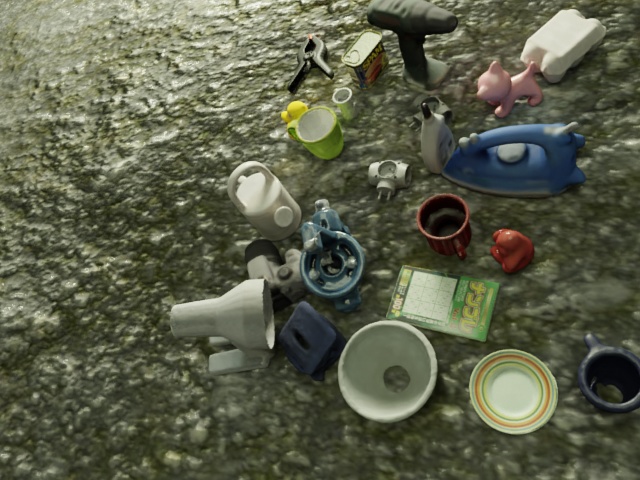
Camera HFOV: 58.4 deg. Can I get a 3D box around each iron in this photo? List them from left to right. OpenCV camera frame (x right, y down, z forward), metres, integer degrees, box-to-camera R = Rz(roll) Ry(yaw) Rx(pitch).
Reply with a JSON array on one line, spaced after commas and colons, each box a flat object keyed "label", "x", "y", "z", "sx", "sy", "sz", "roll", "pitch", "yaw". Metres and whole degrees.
[{"label": "iron", "x": 0.336, "y": -0.158, "z": 1.026, "sx": 0.257, "sy": 0.142, "sz": 0.118, "roll": 0, "pitch": 63, "yaw": 22}]

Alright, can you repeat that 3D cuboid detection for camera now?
[{"label": "camera", "x": -0.090, "y": 0.054, "z": 1.113, "sx": 0.143, "sy": 0.101, "sz": 0.136, "roll": -29, "pitch": 56, "yaw": 6}]

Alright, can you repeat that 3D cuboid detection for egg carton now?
[{"label": "egg carton", "x": 0.479, "y": -0.386, "z": 1.134, "sx": 0.150, "sy": 0.070, "sz": 0.107, "roll": -42, "pitch": 56, "yaw": -3}]

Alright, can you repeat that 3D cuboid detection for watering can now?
[{"label": "watering can", "x": -0.111, "y": -0.082, "z": 1.139, "sx": 0.172, "sy": 0.195, "sz": 0.101, "roll": 16, "pitch": 70, "yaw": 29}]

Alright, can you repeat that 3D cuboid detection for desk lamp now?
[{"label": "desk lamp", "x": -0.152, "y": 0.159, "z": 1.014, "sx": 0.203, "sy": 0.214, "sz": 0.118, "roll": -14, "pitch": 59, "yaw": 15}]

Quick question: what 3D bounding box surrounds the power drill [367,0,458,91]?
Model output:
[{"label": "power drill", "x": 0.202, "y": -0.410, "z": 1.177, "sx": 0.228, "sy": 0.209, "sz": 0.076, "roll": 35, "pitch": 80, "yaw": 33}]

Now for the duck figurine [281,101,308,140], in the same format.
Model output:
[{"label": "duck figurine", "x": -0.036, "y": -0.274, "z": 1.277, "sx": 0.104, "sy": 0.086, "sz": 0.077, "roll": -7, "pitch": 61, "yaw": 19}]

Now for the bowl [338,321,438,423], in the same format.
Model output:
[{"label": "bowl", "x": 0.118, "y": 0.224, "z": 0.951, "sx": 0.167, "sy": 0.075, "sz": 0.167, "roll": -10, "pitch": 60, "yaw": 18}]

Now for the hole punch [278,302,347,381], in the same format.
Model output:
[{"label": "hole punch", "x": -0.018, "y": 0.181, "z": 1.021, "sx": 0.101, "sy": 0.091, "sz": 0.108, "roll": -44, "pitch": 56, "yaw": -4}]

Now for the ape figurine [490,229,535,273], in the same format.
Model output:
[{"label": "ape figurine", "x": 0.322, "y": 0.011, "z": 0.971, "sx": 0.076, "sy": 0.092, "sz": 0.078, "roll": 0, "pitch": 63, "yaw": 23}]

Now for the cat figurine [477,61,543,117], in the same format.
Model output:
[{"label": "cat figurine", "x": 0.360, "y": -0.301, "z": 1.108, "sx": 0.127, "sy": 0.118, "sz": 0.067, "roll": -23, "pitch": 57, "yaw": 10}]

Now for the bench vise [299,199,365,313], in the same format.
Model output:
[{"label": "bench vise", "x": -0.001, "y": 0.010, "z": 1.028, "sx": 0.121, "sy": 0.220, "sz": 0.207, "roll": -33, "pitch": 56, "yaw": 3}]

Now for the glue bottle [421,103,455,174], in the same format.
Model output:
[{"label": "glue bottle", "x": 0.215, "y": -0.201, "z": 1.080, "sx": 0.037, "sy": 0.174, "sz": 0.078, "roll": 22, "pitch": 74, "yaw": 31}]

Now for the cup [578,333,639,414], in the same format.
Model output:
[{"label": "cup", "x": 0.414, "y": 0.200, "z": 0.829, "sx": 0.091, "sy": 0.095, "sz": 0.117, "roll": -25, "pitch": 57, "yaw": 9}]
